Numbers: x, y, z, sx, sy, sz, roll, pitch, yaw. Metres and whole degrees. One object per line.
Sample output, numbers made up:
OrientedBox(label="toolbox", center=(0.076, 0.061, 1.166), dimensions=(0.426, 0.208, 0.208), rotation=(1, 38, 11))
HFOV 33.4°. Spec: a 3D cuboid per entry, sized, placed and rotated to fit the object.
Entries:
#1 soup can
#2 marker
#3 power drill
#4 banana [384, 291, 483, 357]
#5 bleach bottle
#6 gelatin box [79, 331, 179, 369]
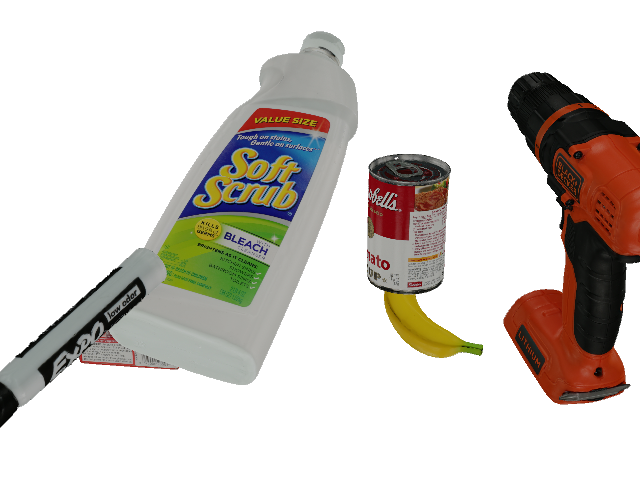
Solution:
OrientedBox(label="soup can", center=(0.073, -0.014, 0.899), dimensions=(0.068, 0.102, 0.068), rotation=(0, 24, 0))
OrientedBox(label="marker", center=(-0.110, 0.044, 0.452), dimensions=(0.020, 0.020, 0.121), rotation=(0, 34, 41))
OrientedBox(label="power drill", center=(0.165, 0.000, 0.711), dimensions=(0.057, 0.188, 0.184), rotation=(-9, 36, -10))
OrientedBox(label="banana", center=(0.110, 0.085, 1.214), dimensions=(0.069, 0.037, 0.198), rotation=(6, 24, -24))
OrientedBox(label="bleach bottle", center=(-0.044, -0.037, 0.693), dimensions=(0.102, 0.250, 0.068), rotation=(18, -28, 5))
OrientedBox(label="gelatin box", center=(-0.152, 0.078, 0.904), dimensions=(0.089, 0.030, 0.073), rotation=(3, 21, 10))
